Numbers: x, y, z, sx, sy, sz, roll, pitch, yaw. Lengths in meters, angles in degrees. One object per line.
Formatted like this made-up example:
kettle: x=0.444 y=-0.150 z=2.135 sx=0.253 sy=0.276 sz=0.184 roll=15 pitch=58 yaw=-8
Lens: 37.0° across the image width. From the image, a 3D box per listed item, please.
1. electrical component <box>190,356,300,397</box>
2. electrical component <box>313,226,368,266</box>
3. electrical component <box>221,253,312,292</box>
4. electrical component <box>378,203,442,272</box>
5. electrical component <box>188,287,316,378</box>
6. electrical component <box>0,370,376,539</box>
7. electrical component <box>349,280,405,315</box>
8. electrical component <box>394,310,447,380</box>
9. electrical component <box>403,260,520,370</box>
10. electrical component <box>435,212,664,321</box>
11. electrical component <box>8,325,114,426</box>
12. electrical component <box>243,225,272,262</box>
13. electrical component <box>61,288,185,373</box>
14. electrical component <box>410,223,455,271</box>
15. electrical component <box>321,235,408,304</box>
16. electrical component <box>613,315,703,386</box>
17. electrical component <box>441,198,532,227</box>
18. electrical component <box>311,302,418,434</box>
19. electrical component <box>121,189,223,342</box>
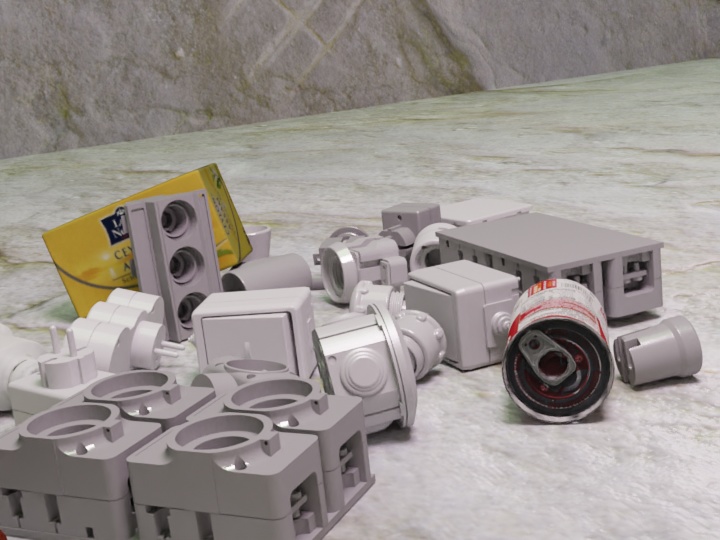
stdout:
electrical component: x=-0.083 y=0.083 z=0.688 sx=0.079 sy=0.044 sz=0.077 roll=1 pitch=6 yaw=-37
electrical component: x=-0.013 y=-0.016 z=1.089 sx=0.066 sy=0.048 sz=0.055 roll=-4 pitch=21 yaw=12
electrical component: x=-0.099 y=0.012 z=1.013 sx=0.077 sy=0.043 sz=0.079 roll=-19 pitch=17 yaw=-41
electrical component: x=0.042 y=-0.027 z=1.061 sx=0.047 sy=0.065 sz=0.077 roll=5 pitch=17 yaw=39
electrical component: x=-0.084 y=0.052 z=0.800 sx=0.096 sy=0.061 sz=0.061 roll=-4 pitch=14 yaw=9
electrical component: x=-0.100 y=0.104 z=0.595 sx=0.186 sy=0.060 sz=0.105 roll=0 pitch=15 yaw=25
electrical component: x=0.024 y=0.034 z=0.866 sx=0.062 sy=0.048 sz=0.048 roll=4 pitch=15 yaw=11
electrical component: x=0.030 y=0.060 z=0.757 sx=0.048 sy=0.048 sz=0.062 roll=1 pitch=22 yaw=28
electrical component: x=0.078 y=0.034 z=0.799 sx=0.061 sy=0.061 sz=0.096 roll=-12 pitch=14 yaw=-22
electrical component: x=0.154 y=0.001 z=0.903 sx=0.105 sy=0.060 sz=0.186 roll=-11 pitch=14 yaw=-21
electrical component: x=-0.196 y=0.074 z=0.728 sx=0.083 sy=0.075 sz=0.047 roll=5 pitch=17 yaw=39
electrical component: x=-0.110 y=-0.014 z=1.103 sx=0.045 sy=0.055 sz=0.045 roll=-6 pitch=13 yaw=1
electrical component: x=-0.175 y=0.057 z=0.844 sx=0.074 sy=0.052 sz=0.138 roll=11 pitch=15 yaw=4
electrical component: x=0.074 y=-0.011 z=1.010 sx=0.055 sy=0.055 sz=0.047 roll=-3 pitch=18 yaw=13
electrical component: x=0.000 y=0.000 z=0.989 sx=0.057 sy=0.058 sz=0.078 roll=-10 pitch=14 yaw=-25
electrical component: x=0.196 y=0.055 z=0.710 sx=0.046 sy=0.040 sz=0.040 roll=-14 pitch=14 yaw=-7
electrical component: x=0.120 y=-0.040 z=1.117 sx=0.100 sy=0.048 sz=0.100 roll=-15 pitch=16 yaw=-32
electrical component: x=0.003 y=0.064 z=0.676 sx=0.051 sy=0.080 sz=0.080 roll=-14 pitch=14 yaw=-8
electrical component: x=-0.167 y=-0.004 z=0.945 sx=0.079 sy=0.121 sz=0.063 roll=-17 pitch=14 yaw=-38
